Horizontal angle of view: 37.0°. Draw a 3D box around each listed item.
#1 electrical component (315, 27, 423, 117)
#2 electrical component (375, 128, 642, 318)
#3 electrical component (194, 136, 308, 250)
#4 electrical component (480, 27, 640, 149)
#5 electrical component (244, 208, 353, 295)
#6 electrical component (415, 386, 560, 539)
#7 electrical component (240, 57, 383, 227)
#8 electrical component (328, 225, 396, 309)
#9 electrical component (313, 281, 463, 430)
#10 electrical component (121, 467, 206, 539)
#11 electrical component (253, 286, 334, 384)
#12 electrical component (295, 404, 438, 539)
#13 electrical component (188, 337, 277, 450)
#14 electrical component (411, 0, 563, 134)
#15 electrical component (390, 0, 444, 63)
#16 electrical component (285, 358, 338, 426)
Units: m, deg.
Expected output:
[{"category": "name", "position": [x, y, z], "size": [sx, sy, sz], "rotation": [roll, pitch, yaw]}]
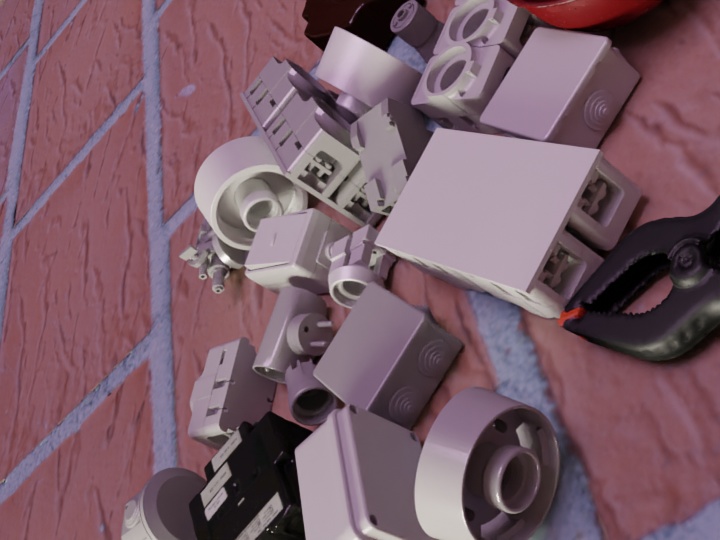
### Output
[{"category": "electrical component", "position": [0.010, -0.170, 0.989], "size": [0.060, 0.108, 0.108], "rotation": [-61, 32, 8]}, {"category": "electrical component", "position": [0.105, -0.036, 0.788], "size": [0.186, 0.060, 0.105], "rotation": [20, 80, 57]}, {"category": "electrical component", "position": [-0.103, -0.070, 1.056], "size": [0.108, 0.108, 0.060], "rotation": [-49, 40, 15]}, {"category": "electrical component", "position": [0.152, -0.130, 0.814], "size": [0.099, 0.048, 0.100], "rotation": [-58, 32, 0]}, {"category": "electrical component", "position": [-0.054, -0.016, 0.984], "size": [0.096, 0.061, 0.061], "rotation": [-9, 56, 50]}, {"category": "electrical component", "position": [0.076, 0.123, 0.665], "size": [0.064, 0.099, 0.099], "rotation": [8, 70, 49]}, {"category": "electrical component", "position": [-0.035, -0.125, 1.008], "size": [0.060, 0.105, 0.186], "rotation": [-50, 33, 13]}, {"category": "electrical component", "position": [0.000, 0.000, 0.914], "size": [0.066, 0.048, 0.055], "rotation": [-27, 36, 40]}, {"category": "electrical component", "position": [0.022, 0.068, 0.824], "size": [0.099, 0.048, 0.100], "rotation": [-58, 32, 0]}, {"category": "electrical component", "position": [-0.161, 0.214, 0.920], "size": [0.051, 0.080, 0.080], "rotation": [-40, 36, 36]}, {"category": "electrical component", "position": [-0.051, 0.057, 0.936], "size": [0.079, 0.043, 0.077], "rotation": [-7, 58, 51]}, {"category": "electrical component", "position": [0.006, 0.158, 0.744], "size": [0.057, 0.078, 0.113], "rotation": [-44, 35, 26]}, {"category": "electrical component", "position": [-0.115, 0.114, 0.967], "size": [0.056, 0.050, 0.089], "rotation": [-20, 48, 44]}, {"category": "electrical component", "position": [0.113, -0.195, 0.909], "size": [0.089, 0.062, 0.150], "rotation": [5, 68, 55]}, {"category": "electrical component", "position": [0.060, -0.218, 0.995], "size": [0.044, 0.065, 0.044], "rotation": [-33, 40, 34]}, {"category": "electrical component", "position": [-0.042, 0.100, 0.893], "size": [0.040, 0.040, 0.046], "rotation": [-49, 29, 14]}]
